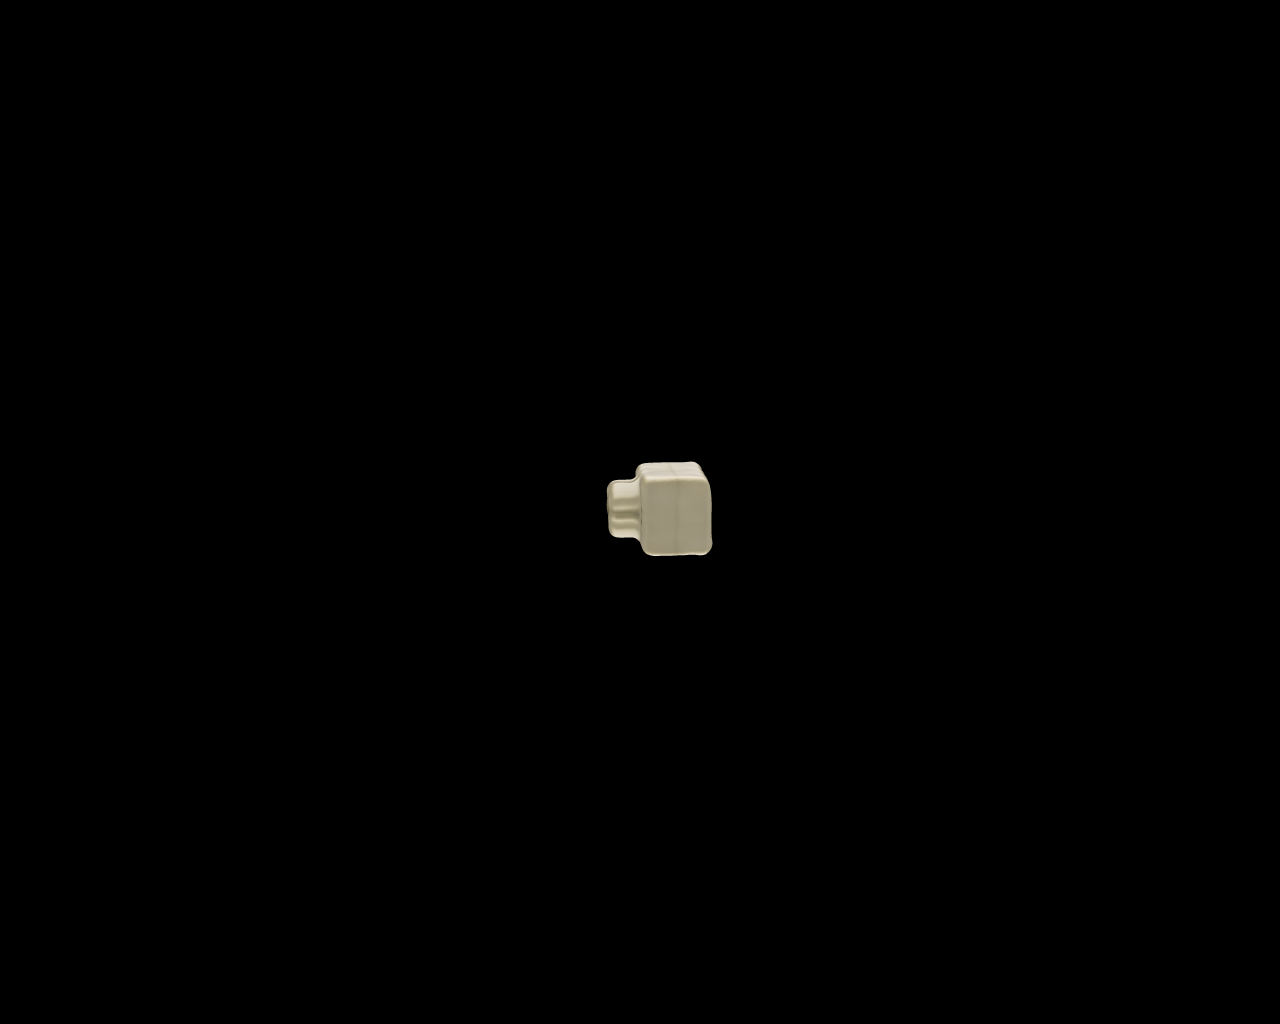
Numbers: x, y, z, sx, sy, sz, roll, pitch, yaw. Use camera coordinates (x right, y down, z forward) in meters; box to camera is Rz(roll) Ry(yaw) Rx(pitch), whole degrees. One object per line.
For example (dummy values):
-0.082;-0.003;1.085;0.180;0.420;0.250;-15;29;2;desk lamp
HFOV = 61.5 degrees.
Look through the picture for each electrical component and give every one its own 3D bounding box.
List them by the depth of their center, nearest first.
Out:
0.001;-0.003;0.650;0.077;0.047;0.066;-1;11;-4;electrical component
